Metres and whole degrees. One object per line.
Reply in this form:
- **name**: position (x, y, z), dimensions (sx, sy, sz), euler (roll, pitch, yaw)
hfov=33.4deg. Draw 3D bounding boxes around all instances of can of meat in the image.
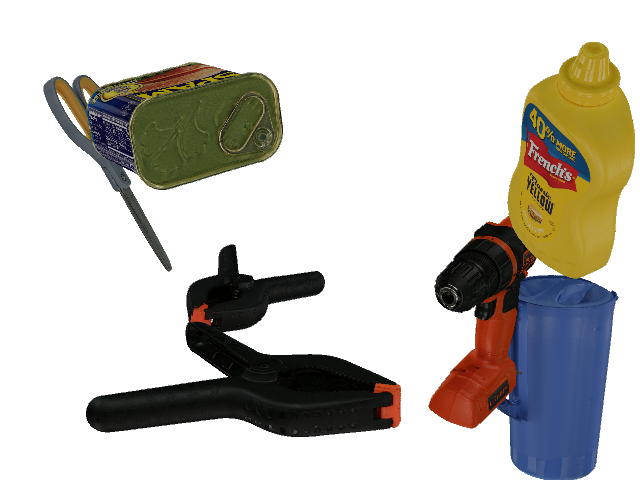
- **can of meat**: position (-0.089, -0.077, 0.680), dimensions (0.101, 0.057, 0.084), euler (-19, 24, -27)

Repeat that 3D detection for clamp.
- **clamp**: position (-0.087, 0.047, 1.065), dimensions (0.120, 0.039, 0.171), euler (15, 21, 31)
- **clamp**: position (-0.042, 0.102, 0.777), dimensions (0.210, 0.036, 0.164), euler (3, 19, 13)

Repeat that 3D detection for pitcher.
- **pitcher**: position (0.286, 0.173, 1.334), dimensions (0.149, 0.243, 0.144), euler (5, 15, 19)

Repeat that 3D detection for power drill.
- **power drill**: position (0.149, 0.076, 0.979), dimensions (0.057, 0.188, 0.184), euler (24, 33, 28)

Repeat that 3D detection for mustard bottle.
- **mustard bottle**: position (0.184, -0.064, 0.777), dimensions (0.058, 0.096, 0.192), euler (-21, -38, -16)

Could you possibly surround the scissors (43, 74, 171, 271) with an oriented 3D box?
- **scissors**: position (-0.186, -0.072, 0.988), dimensions (0.016, 0.201, 0.096), euler (-24, 27, 19)
